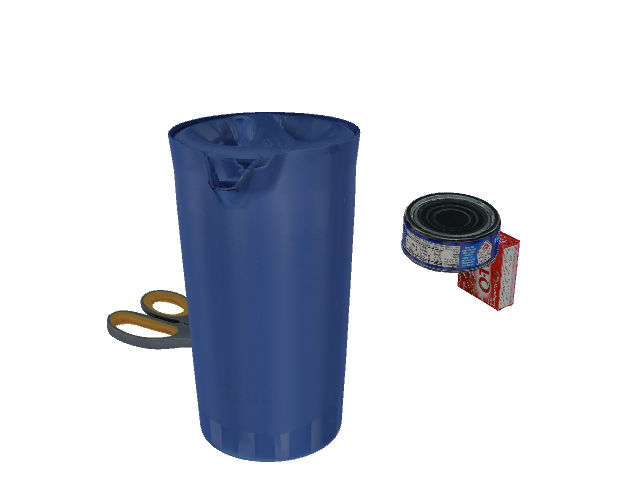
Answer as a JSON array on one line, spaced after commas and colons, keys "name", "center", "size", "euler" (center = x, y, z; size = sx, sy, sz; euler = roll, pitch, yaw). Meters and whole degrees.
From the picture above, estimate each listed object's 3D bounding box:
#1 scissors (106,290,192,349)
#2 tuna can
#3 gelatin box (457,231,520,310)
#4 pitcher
[{"name": "scissors", "center": [-0.097, 0.086, 0.995], "size": [0.202, 0.016, 0.096], "euler": [10, 29, 4]}, {"name": "tuna can", "center": [0.114, -0.008, 0.933], "size": [0.086, 0.034, 0.086], "euler": [0, 31, 0]}, {"name": "gelatin box", "center": [0.199, 0.028, 1.277], "size": [0.030, 0.089, 0.073], "euler": [-18, 32, -31]}, {"name": "pitcher", "center": [-0.035, 0.028, 0.786], "size": [0.149, 0.243, 0.145], "euler": [-11, 21, -28]}]
